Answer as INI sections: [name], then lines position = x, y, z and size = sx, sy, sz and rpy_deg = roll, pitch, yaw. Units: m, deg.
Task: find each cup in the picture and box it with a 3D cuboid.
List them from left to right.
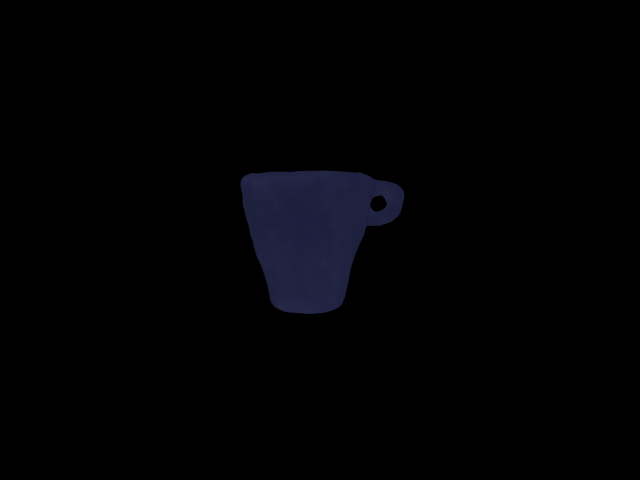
[cup]
position = 0.004, 0.001, 0.400
size = 0.118, 0.095, 0.091
rpy_deg = -1, 4, -19
